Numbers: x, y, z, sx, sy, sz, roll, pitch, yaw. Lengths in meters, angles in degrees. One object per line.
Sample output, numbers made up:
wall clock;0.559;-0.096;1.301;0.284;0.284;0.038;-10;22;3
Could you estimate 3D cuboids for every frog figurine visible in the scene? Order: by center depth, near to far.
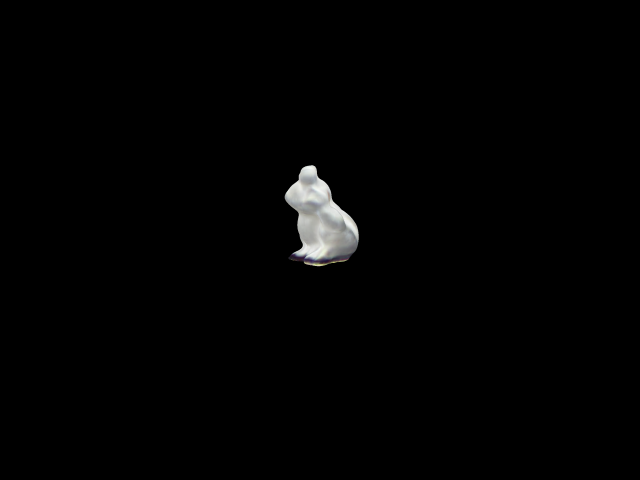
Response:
frog figurine;0.003;-0.043;0.850;0.123;0.159;0.138;-1;5;-7
